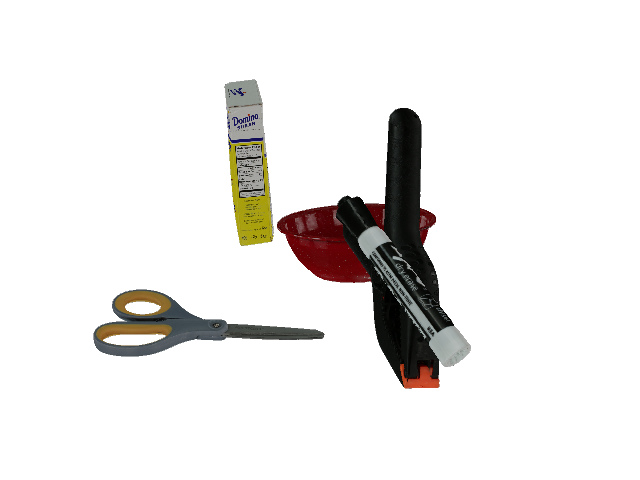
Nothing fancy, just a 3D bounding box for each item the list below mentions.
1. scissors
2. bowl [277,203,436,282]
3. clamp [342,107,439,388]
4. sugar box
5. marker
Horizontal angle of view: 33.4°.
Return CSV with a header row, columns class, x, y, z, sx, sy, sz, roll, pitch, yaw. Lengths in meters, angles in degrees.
class,x,y,z,sx,sy,sz,roll,pitch,yaw
scissors,-0.105,0.070,0.971,0.201,0.016,0.096,-6,34,-12
bowl,0.038,0.005,1.081,0.162,0.055,0.162,-3,13,1
clamp,0.062,0.014,0.827,0.036,0.210,0.165,1,-42,-15
sugar box,-0.086,-0.092,1.265,0.048,0.176,0.093,-8,26,-4
marker,0.045,0.020,0.615,0.020,0.121,0.020,-27,-28,-16
